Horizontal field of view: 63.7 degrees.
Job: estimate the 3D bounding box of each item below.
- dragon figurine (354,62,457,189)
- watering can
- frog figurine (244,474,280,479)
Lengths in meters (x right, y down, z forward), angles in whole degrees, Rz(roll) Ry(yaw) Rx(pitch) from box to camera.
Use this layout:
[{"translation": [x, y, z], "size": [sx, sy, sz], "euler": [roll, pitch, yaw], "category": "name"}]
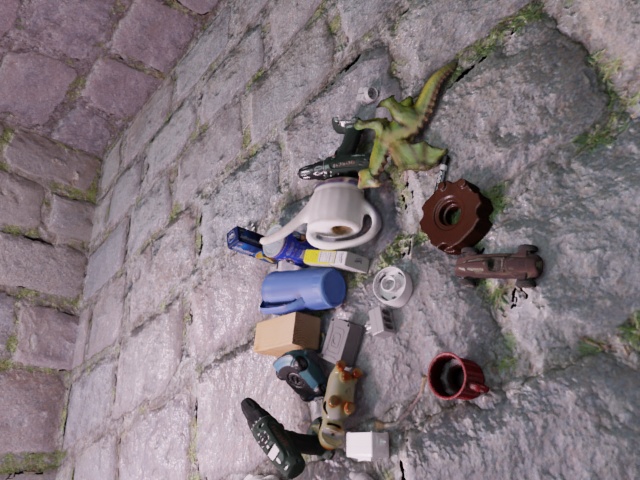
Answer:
[{"translation": [0.250, -0.284, 1.384], "size": [0.407, 0.121, 0.247], "euler": [-36, 65, 13], "category": "dragon figurine"}, {"translation": [0.004, -0.074, 1.470], "size": [0.347, 0.102, 0.229], "euler": [-1, 58, 16], "category": "watering can"}, {"translation": [-0.167, 0.672, 1.368], "size": [0.138, 0.120, 0.162], "euler": [-32, 31, -7], "category": "frog figurine"}]
